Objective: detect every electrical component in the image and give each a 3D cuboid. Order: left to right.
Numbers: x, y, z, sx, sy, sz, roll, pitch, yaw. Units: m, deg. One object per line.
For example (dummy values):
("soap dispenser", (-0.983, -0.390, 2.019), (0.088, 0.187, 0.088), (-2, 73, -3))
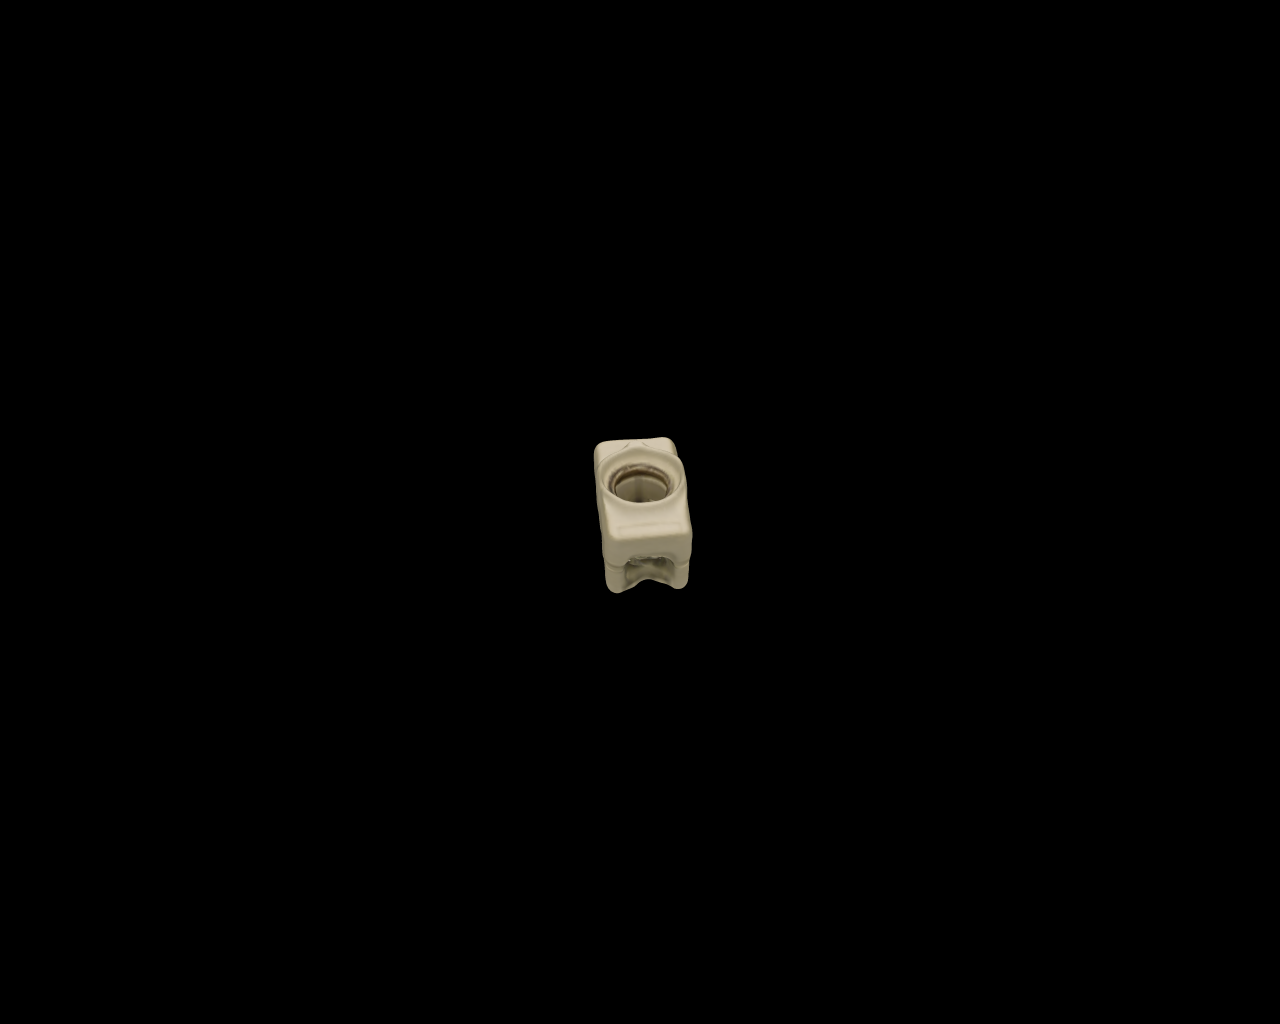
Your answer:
("electrical component", (0.001, -0.003, 0.650), (0.050, 0.055, 0.090), (-4, 44, -4))
